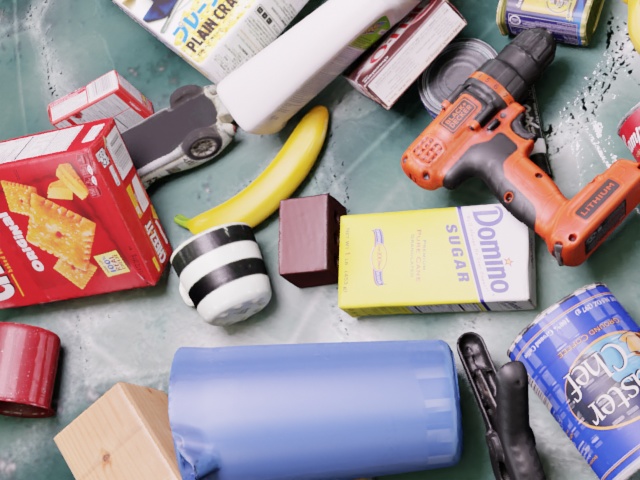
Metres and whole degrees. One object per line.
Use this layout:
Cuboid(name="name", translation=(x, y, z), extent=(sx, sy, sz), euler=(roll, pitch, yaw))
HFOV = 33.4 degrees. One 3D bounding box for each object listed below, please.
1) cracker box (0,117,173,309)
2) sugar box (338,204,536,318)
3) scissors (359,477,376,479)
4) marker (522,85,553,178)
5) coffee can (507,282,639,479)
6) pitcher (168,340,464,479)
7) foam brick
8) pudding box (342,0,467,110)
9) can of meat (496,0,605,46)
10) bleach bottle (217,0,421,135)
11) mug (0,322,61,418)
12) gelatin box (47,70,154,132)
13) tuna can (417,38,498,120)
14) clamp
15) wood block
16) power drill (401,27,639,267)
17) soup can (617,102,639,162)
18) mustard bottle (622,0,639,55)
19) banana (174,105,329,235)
Cuboid(name="cracker box", translation=(-0.279, -0.020, 1.079), extent=(0.214, 0.164, 0.072), euler=(-9, 31, 19))
Cuboid(name="sugar box", translation=(0.106, 0.019, 0.976), extent=(0.176, 0.048, 0.093), euler=(-6, 72, 22))
Cuboid(name="scissors", translation=(0.048, 0.249, 0.949), extent=(0.096, 0.016, 0.202), euler=(-47, 64, 4))
Cuboid(name="marker", translation=(0.196, -0.108, 0.991), extent=(0.020, 0.020, 0.121), euler=(-14, 70, 18))
Cuboid(name="coffee can", translation=(0.234, 0.120, 0.863), extent=(0.103, 0.102, 0.140), euler=(-38, 64, 8))
Cuboid(name="pitcher", translation=(-0.003, 0.144, 0.927), extent=(0.243, 0.145, 0.149), euler=(-5, 64, 4))
Cuboid(name="foam brick", translation=(-0.007, 0.001, 1.023), extent=(0.051, 0.053, 0.078), euler=(-6, 73, 20))
Cuboid(name="pudding box", translation=(0.080, -0.183, 1.024), extent=(0.113, 0.039, 0.090), euler=(-49, 19, 4))
Cuboid(name="can of meat", translation=(0.222, -0.237, 0.998), extent=(0.084, 0.057, 0.102), euler=(15, 81, 23))
Cuboid(name="bleach bottle", translation=(0.021, -0.199, 1.018), extent=(0.251, 0.102, 0.068), euler=(-36, 87, 20))
Cuboid(name="mug", translation=(-0.318, 0.136, 1.099), extent=(0.117, 0.093, 0.081), euler=(-24, 55, 53))
Cuboid(name="gelatin box", translation=(-0.234, -0.137, 1.144), extent=(0.089, 0.073, 0.030), euler=(-25, 60, 14))
Cuboid(name="tuna can", translation=(0.137, -0.149, 1.020), extent=(0.086, 0.033, 0.086), euler=(-6, 72, 20))
Cuboid(name="clamp", translation=(0.157, 0.161, 0.872), extent=(0.039, 0.120, 0.171), euler=(-19, 91, -2))
Cuboid(name="wood block", translation=(-0.146, 0.243, 0.989), extent=(0.091, 0.090, 0.206), euler=(-41, 64, 7))
Cuboid(name="power drill", translation=(0.191, -0.081, 0.929), extent=(0.184, 0.057, 0.188), euler=(-48, 62, -3))
Cuboid(name="soup can", translation=(0.308, -0.070, 0.907), extent=(0.068, 0.068, 0.102), euler=(-31, 65, 11))
Cuboid(name="mustard bottle", translation=(0.331, -0.187, 0.938), extent=(0.096, 0.058, 0.192), euler=(-45, 63, 6))
Cuboid(name="banana", translation=(-0.061, -0.056, 1.070), extent=(0.198, 0.037, 0.070), euler=(-36, 67, 9))
